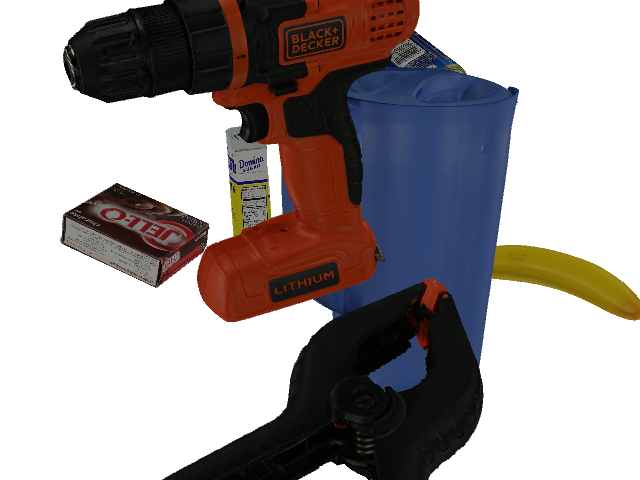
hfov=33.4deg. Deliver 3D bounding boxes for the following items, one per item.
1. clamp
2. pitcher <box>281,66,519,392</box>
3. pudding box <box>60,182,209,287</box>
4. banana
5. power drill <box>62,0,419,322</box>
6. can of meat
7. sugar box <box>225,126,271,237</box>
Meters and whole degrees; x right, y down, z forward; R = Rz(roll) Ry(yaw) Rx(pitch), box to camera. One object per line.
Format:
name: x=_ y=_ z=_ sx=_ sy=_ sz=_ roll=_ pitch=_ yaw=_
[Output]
clamp: x=0.023 y=0.081 z=0.416 sx=0.120 sy=0.039 sz=0.171 roll=29 pitch=50 yaw=21
pitcher: x=0.057 y=0.002 z=0.766 sx=0.149 sy=0.243 sz=0.145 roll=5 pitch=20 yaw=11
pudding box: x=-0.178 y=-0.007 z=1.026 sx=0.113 sy=0.039 sz=0.089 roll=22 pitch=29 yaw=16
banana: x=0.227 y=0.038 z=1.060 sx=0.198 sy=0.037 sz=0.069 roll=10 pitch=46 yaw=26
power drill: x=-0.035 y=-0.048 z=0.568 sx=0.184 sy=0.188 sz=0.057 roll=-15 pitch=39 yaw=-19
can of meat: x=0.086 y=-0.129 z=0.935 sx=0.057 sy=0.102 sz=0.084 roll=-32 pitch=50 yaw=-13
sugar box: x=-0.088 y=-0.045 z=1.321 sx=0.048 sy=0.176 sz=0.093 roll=-9 pitch=24 yaw=-9
